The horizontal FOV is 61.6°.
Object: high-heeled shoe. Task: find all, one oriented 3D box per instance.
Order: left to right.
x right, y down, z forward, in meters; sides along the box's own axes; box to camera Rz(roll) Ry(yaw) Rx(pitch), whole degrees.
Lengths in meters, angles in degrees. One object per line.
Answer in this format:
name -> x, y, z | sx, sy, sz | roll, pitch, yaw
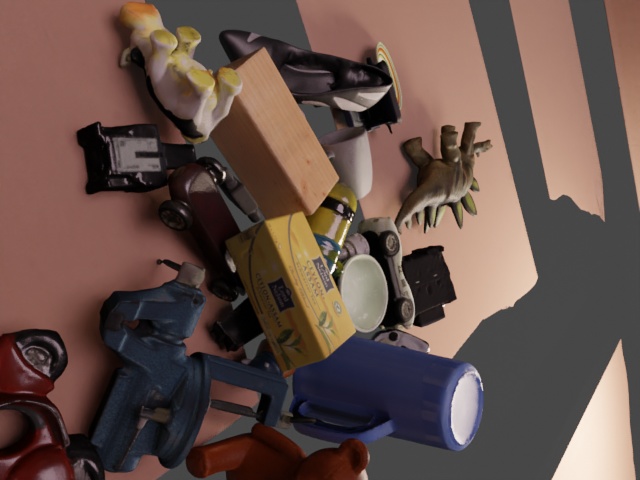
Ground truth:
high-heeled shoe -> -0.012, -0.247, 0.770 | 0.248, 0.145, 0.086 | 17, 70, -48

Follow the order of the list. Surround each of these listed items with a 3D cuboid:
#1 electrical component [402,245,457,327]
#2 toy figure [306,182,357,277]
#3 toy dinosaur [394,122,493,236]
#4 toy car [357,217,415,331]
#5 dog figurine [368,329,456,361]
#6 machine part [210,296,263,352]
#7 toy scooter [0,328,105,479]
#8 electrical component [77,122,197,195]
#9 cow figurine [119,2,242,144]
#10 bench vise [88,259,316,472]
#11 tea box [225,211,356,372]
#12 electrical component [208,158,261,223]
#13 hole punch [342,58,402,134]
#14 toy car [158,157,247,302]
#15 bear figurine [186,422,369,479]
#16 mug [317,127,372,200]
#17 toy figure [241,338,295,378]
electrical component -> 0.182, 0.086, 0.976 | 0.115, 0.058, 0.134 | -19, 97, -22
toy figure -> 0.001, -0.001, 0.785 | 0.082, 0.089, 0.180 | 44, 53, -43
toy dinosaur -> 0.248, -0.119, 1.084 | 0.471, 0.105, 0.198 | -30, 110, -43
toy car -> 0.110, 0.060, 0.912 | 0.056, 0.074, 0.201 | -21, 99, -48
dog figurine -> 0.160, 0.257, 0.921 | 0.108, 0.192, 0.219 | -51, 153, -20
machine part -> -0.073, 0.092, 0.692 | 0.139, 0.039, 0.084 | -31, 102, -29
toy scooter -> -0.270, 0.176, 0.456 | 0.135, 0.075, 0.183 | -20, 99, -43
electrical component -> -0.200, -0.092, 0.600 | 0.119, 0.048, 0.074 | -15, 96, -50
cow figurine -> -0.172, -0.192, 0.616 | 0.167, 0.098, 0.068 | 47, 41, 15
bench vise -> -0.126, 0.145, 0.577 | 0.240, 0.129, 0.223 | 24, 73, -26
tea box -> -0.033, 0.058, 0.644 | 0.169, 0.068, 0.098 | 64, 28, 0
electrical component -> -0.110, -0.062, 0.691 | 0.021, 0.063, 0.093 | -41, 131, -9
hole punch -> 0.079, -0.240, 0.930 | 0.116, 0.092, 0.142 | -94, 163, -79
toy car -> -0.127, -0.007, 0.650 | 0.201, 0.053, 0.089 | 69, 36, -46
bear figurine -> -0.040, 0.283, 0.610 | 0.132, 0.196, 0.120 | -10, 94, -48
mug -> 0.042, -0.114, 0.861 | 0.109, 0.081, 0.107 | -49, 129, -47
toy figure -> -0.047, 0.149, 0.726 | 0.154, 0.064, 0.057 | -43, 134, -44
